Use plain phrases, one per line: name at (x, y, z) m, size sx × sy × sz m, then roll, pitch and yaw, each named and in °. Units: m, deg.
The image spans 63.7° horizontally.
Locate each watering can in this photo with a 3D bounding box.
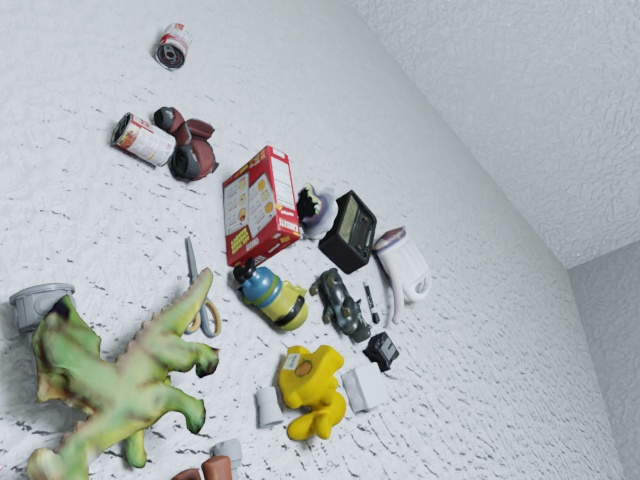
watering can at (0.233, 0.086, 1.488) m, size 0.224 × 0.102 × 0.352 m, roll 57°, pitch 32°, yaw 0°

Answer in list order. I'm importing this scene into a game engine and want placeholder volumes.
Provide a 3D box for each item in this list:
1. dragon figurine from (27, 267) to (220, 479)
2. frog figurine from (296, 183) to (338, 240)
dragon figurine at (-0.269, 0.158, 0.711) m, size 0.239 × 0.121 × 0.421 m, roll 46°, pitch 33°, yaw -39°
frog figurine at (0.004, -0.066, 1.310) m, size 0.158 × 0.123 × 0.138 m, roll 20°, pitch 81°, yaw -56°
